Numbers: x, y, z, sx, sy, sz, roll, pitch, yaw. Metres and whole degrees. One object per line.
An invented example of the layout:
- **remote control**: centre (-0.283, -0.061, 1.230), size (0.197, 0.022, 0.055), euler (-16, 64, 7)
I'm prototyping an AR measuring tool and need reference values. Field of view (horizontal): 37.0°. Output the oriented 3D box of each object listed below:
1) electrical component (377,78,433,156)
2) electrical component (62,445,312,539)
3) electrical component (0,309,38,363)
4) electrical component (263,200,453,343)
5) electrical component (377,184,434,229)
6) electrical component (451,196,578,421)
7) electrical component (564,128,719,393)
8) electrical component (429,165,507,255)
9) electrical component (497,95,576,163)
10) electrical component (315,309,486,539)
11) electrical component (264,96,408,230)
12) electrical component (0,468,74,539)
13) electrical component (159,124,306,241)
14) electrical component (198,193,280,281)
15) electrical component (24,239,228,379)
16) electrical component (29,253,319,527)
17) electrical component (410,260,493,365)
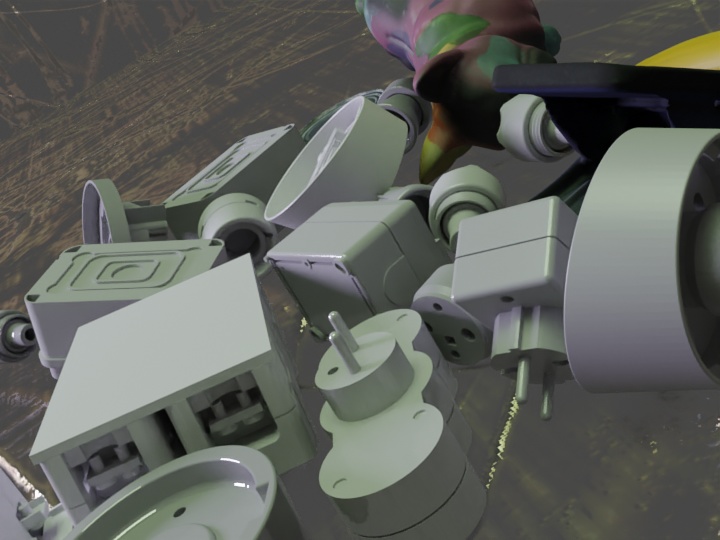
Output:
- **electrical component**: centre (0.031, -0.120, 0.836), size (0.045, 0.045, 0.055), euler (-16, 25, 33)
- **electrical component**: centre (-0.062, 0.121, 0.383), size (0.108, 0.060, 0.108), euler (-26, 21, 11)
- **electrical component**: centre (-0.278, 0.053, 0.860), size (0.062, 0.043, 0.043), euler (-6, 31, 45)
- **electrical component**: centre (0.000, 0.000, 0.577), size (0.061, 0.061, 0.096), euler (-41, 23, -26)
- **electrical component**: centre (0.030, -0.032, 0.645), size (0.040, 0.040, 0.046), euler (-35, 16, -11)
- **electrical component**: centre (0.073, 0.022, 0.436), size (0.047, 0.066, 0.076), euler (-14, 55, 38)
- **electrical component**: centre (0.112, -0.003, 0.389), size (0.064, 0.099, 0.099), euler (0, 36, 43)
- **electrical component**: centre (0.059, -0.028, 0.590), size (0.043, 0.043, 0.062), euler (-24, 23, 18)
- **electrical component**: centre (0.115, -0.086, 0.647), size (0.043, 0.043, 0.062), euler (-37, 23, -18)
- **electrical component**: centre (0.007, 0.050, 0.436), size (0.052, 0.073, 0.138), euler (-27, 21, 9)
- **electrical component**: centre (-0.013, -0.065, 0.703), size (0.099, 0.064, 0.099), euler (-60, 15, 27)
- **electrical component**: centre (-0.169, 0.141, 0.478), size (0.079, 0.063, 0.121), euler (-31, 21, -2)
- **electrical component**: centre (-0.089, -0.057, 0.836), size (0.078, 0.057, 0.113), euler (-6, 31, 48)
- **electrical component**: centre (-0.084, -0.021, 0.752), size (0.055, 0.055, 0.047), euler (-31, 24, -1)
- **electrical component**: centre (-0.139, 0.025, 0.669), size (0.113, 0.057, 0.078), euler (-2, 28, 12)
- **electrical component**: centre (-0.086, 0.059, 0.528), size (0.105, 0.060, 0.186), euler (-24, 15, -3)
- **electrical component**: centre (0.055, 0.011, 0.501), size (0.045, 0.045, 0.055), euler (-6, 32, 48)
